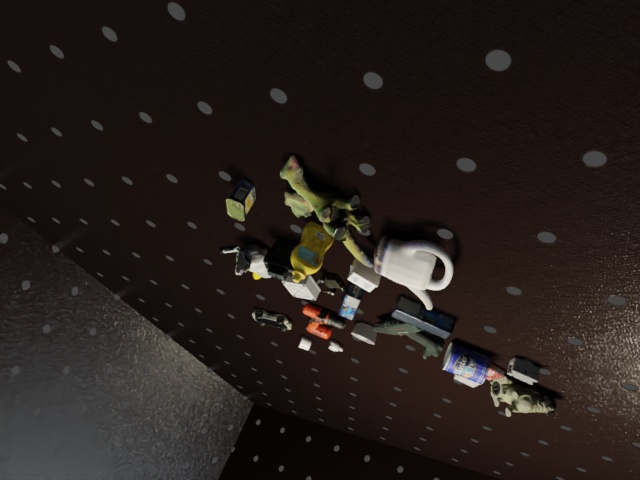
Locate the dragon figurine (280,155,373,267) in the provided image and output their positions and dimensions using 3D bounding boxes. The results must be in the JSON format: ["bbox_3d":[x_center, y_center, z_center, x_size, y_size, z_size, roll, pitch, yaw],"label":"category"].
[{"bbox_3d":[0.004,-0.073,1.452,0.245,0.124,0.401,25,154,39],"label":"dragon figurine"}]

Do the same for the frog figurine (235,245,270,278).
[{"bbox_3d":[-0.217,0.077,1.861,0.160,0.125,0.135,0,146,-37],"label":"frog figurine"}]

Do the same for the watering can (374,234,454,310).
[{"bbox_3d":[0.258,0.094,1.474,0.225,0.106,0.339,20,149,13],"label":"watering can"}]
